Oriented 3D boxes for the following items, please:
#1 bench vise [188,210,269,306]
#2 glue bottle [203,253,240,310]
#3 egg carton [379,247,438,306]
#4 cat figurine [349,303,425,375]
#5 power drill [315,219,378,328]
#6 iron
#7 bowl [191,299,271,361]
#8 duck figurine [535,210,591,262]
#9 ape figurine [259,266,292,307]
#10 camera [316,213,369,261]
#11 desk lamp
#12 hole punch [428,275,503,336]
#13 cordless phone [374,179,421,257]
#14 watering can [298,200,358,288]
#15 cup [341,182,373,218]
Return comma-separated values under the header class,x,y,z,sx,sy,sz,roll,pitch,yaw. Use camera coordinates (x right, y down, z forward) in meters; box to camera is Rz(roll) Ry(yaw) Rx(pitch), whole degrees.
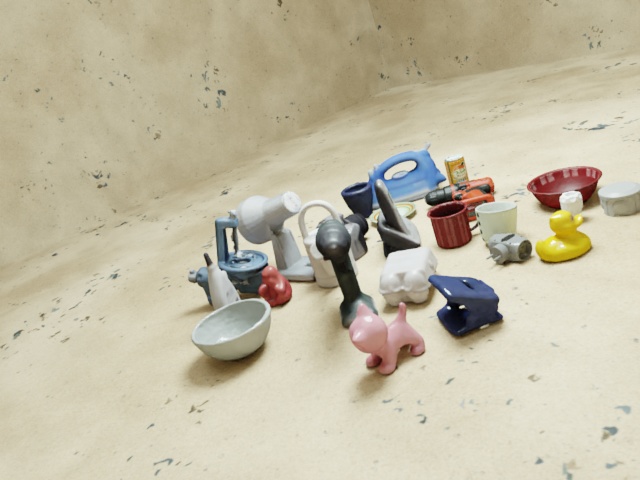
class,x,y,z,sx,sy,sz,roll,pitch,yaw
bench vise,-0.223,0.048,1.353,0.207,0.220,0.121,-21,20,-6
glue bottle,-0.221,0.104,1.272,0.037,0.173,0.078,-12,21,19
egg carton,0.179,0.071,1.150,0.107,0.069,0.150,-11,21,22
cat figurine,0.100,0.151,0.938,0.128,0.118,0.067,-29,22,-24
power drill,0.046,0.056,1.103,0.075,0.209,0.229,-18,20,2
iron,0.228,-0.186,1.674,0.258,0.142,0.118,-18,20,4
bowl,-0.166,0.190,1.142,0.167,0.075,0.167,-17,20,7
duck figurine,0.458,-0.013,1.091,0.104,0.086,0.077,-19,20,-1
ape figurine,-0.105,0.101,1.295,0.076,0.092,0.077,-28,22,-24
camera,0.066,-0.022,1.449,0.137,0.101,0.142,-32,23,-31
desk lamp,-0.091,-0.016,1.409,0.202,0.214,0.118,-2,26,40
hole punch,0.249,0.096,0.987,0.101,0.091,0.108,-21,20,-5
cordless phone,0.170,-0.068,1.351,0.094,0.185,0.147,-16,20,8
watering can,0.014,0.004,1.291,0.101,0.194,0.172,-22,20,-8
cup,0.116,-0.113,1.654,0.091,0.095,0.118,-15,20,11
